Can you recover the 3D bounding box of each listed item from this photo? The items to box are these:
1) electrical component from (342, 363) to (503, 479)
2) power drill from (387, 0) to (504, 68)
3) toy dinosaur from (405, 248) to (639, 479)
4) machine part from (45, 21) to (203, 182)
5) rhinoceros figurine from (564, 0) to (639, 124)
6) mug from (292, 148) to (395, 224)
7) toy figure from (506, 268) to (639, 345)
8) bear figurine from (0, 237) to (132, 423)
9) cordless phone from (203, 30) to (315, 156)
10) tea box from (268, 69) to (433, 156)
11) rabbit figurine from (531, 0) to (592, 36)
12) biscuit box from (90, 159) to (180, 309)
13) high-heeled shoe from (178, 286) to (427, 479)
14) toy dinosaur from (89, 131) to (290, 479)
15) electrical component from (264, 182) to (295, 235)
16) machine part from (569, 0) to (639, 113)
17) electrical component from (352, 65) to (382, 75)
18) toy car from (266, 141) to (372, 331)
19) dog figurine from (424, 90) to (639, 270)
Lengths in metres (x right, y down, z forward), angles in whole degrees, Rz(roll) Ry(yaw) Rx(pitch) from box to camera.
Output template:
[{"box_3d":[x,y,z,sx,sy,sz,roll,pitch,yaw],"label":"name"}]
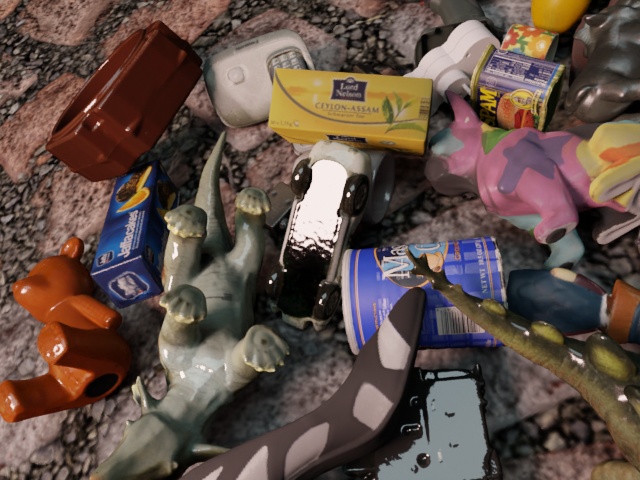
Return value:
[{"box_3d":[0.085,0.174,0.473,0.134,0.058,0.115,-9,57,10],"label":"electrical component"},{"box_3d":[0.153,-0.318,0.735,0.232,0.085,0.207,-7,51,9],"label":"power drill"},{"box_3d":[0.266,0.137,0.361,0.472,0.198,0.105,25,67,25],"label":"toy dinosaur"},{"box_3d":[-0.262,-0.182,0.713,0.201,0.087,0.201,0,58,49],"label":"machine part"},{"box_3d":[0.318,-0.196,0.556,0.112,0.073,0.190,18,71,37],"label":"rhinoceros figurine"},{"box_3d":[0.029,-0.076,0.623,0.107,0.080,0.109,13,39,20],"label":"mug"},{"box_3d":[0.249,0.061,0.488,0.155,0.064,0.058,11,53,23],"label":"toy figure"},{"box_3d":[-0.292,0.084,0.592,0.120,0.132,0.196,-47,64,12],"label":"bear figurine"},{"box_3d":[-0.066,-0.173,0.707,0.147,0.088,0.184,-19,65,4],"label":"cordless phone"},{"box_3d":[0.038,-0.140,0.600,0.170,0.098,0.068,8,92,12],"label":"tea box"},{"box_3d":[0.317,-0.330,0.649,0.122,0.162,0.173,28,77,15],"label":"rabbit figurine"},{"box_3d":[-0.211,-0.014,0.631,0.063,0.059,0.203,-19,39,5],"label":"biscuit box"},{"box_3d":[-0.013,0.132,0.429,0.145,0.086,0.249,19,67,15],"label":"high-heeled shoe"},{"box_3d":[-0.115,0.074,0.544,0.131,0.192,0.405,17,40,-15],"label":"toy dinosaur"},{"box_3d":[-0.048,-0.041,0.657,0.094,0.021,0.063,31,73,30],"label":"electrical component"},{"box_3d":[0.374,-0.203,0.611,0.179,0.056,0.179,-7,60,13],"label":"machine part"},{"box_3d":[0.051,-0.175,0.682,0.045,0.078,0.102,-13,55,-36],"label":"electrical component"},{"box_3d":[-0.001,-0.002,0.560,0.074,0.056,0.201,19,104,19],"label":"toy car"},{"box_3d":[0.216,-0.087,0.554,0.191,0.108,0.219,-37,53,11],"label":"dog figurine"}]
